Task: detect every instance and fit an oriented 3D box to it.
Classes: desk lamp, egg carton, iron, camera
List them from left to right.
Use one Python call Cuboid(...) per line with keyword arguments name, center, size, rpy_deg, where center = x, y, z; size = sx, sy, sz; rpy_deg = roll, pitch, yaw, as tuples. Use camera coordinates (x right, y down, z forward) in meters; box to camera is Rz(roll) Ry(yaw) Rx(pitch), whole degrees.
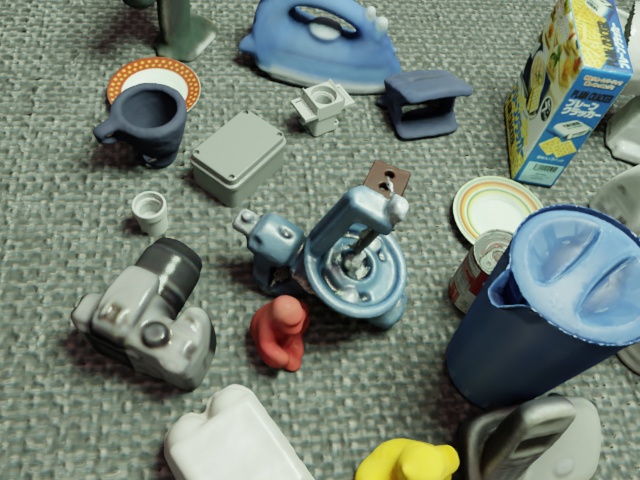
Cuboid(name="camera", center=(-0.170, 0.067, 0.614), size=(0.143, 0.101, 0.137), rpy_deg=(22, 58, 7))
Cuboid(name="egg carton", center=(-0.078, 0.221, 0.549), size=(0.107, 0.069, 0.150), rpy_deg=(-32, 67, -23))
Cuboid(name="iron", center=(0.015, -0.309, 0.845), size=(0.258, 0.141, 0.119), rpy_deg=(14, 58, 2))
Cuboid(name="desk lamp", center=(0.487, -0.213, 0.802), size=(0.203, 0.213, 0.118), rpy_deg=(20, 58, 6))

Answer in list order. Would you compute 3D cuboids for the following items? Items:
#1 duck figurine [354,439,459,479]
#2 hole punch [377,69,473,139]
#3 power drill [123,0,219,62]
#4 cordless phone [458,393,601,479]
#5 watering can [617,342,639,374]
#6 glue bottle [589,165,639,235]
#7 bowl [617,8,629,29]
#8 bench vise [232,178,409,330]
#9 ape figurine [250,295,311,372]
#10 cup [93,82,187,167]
Cuboid(name="duck figurine", center=(0.087, 0.227, 0.556), size=(0.105, 0.086, 0.077), rpy_deg=(-12, 61, -14))
Cuboid(name="hole punch", center=(0.150, -0.213, 0.832), size=(0.109, 0.091, 0.101), rpy_deg=(-12, 61, -14))
Cuboid(name="power drill", center=(-0.198, -0.375, 0.819), size=(0.075, 0.208, 0.230), rpy_deg=(25, 59, 9))
Cuboid(name="cordless phone", center=(0.216, 0.186, 0.539), size=(0.148, 0.185, 0.094), rpy_deg=(-11, 60, -13))
Cuboid(name="watering can", center=(0.405, 0.077, 0.625), size=(0.173, 0.194, 0.100), rpy_deg=(-15, 61, -15))
Cuboid(name="glue bottle", center=(0.412, -0.069, 0.728), size=(0.037, 0.173, 0.078), rpy_deg=(-13, 61, -14))
Cuboid(name="bowl", center=(0.451, -0.310, 0.939), size=(0.167, 0.075, 0.167), rpy_deg=(3, 58, -5))
Cuboid(name="bench vise", center=(0.004, 0.012, 0.599), size=(0.207, 0.220, 0.121), rpy_deg=(7, 58, -3))
Cuboid(name="ape figurine", center=(-0.039, 0.092, 0.620), size=(0.076, 0.092, 0.078), rpy_deg=(40, 62, 17))
Cuboid(name="cup", center=(-0.224, -0.133, 0.734), size=(0.118, 0.095, 0.091), rpy_deg=(-30, 66, -22))
